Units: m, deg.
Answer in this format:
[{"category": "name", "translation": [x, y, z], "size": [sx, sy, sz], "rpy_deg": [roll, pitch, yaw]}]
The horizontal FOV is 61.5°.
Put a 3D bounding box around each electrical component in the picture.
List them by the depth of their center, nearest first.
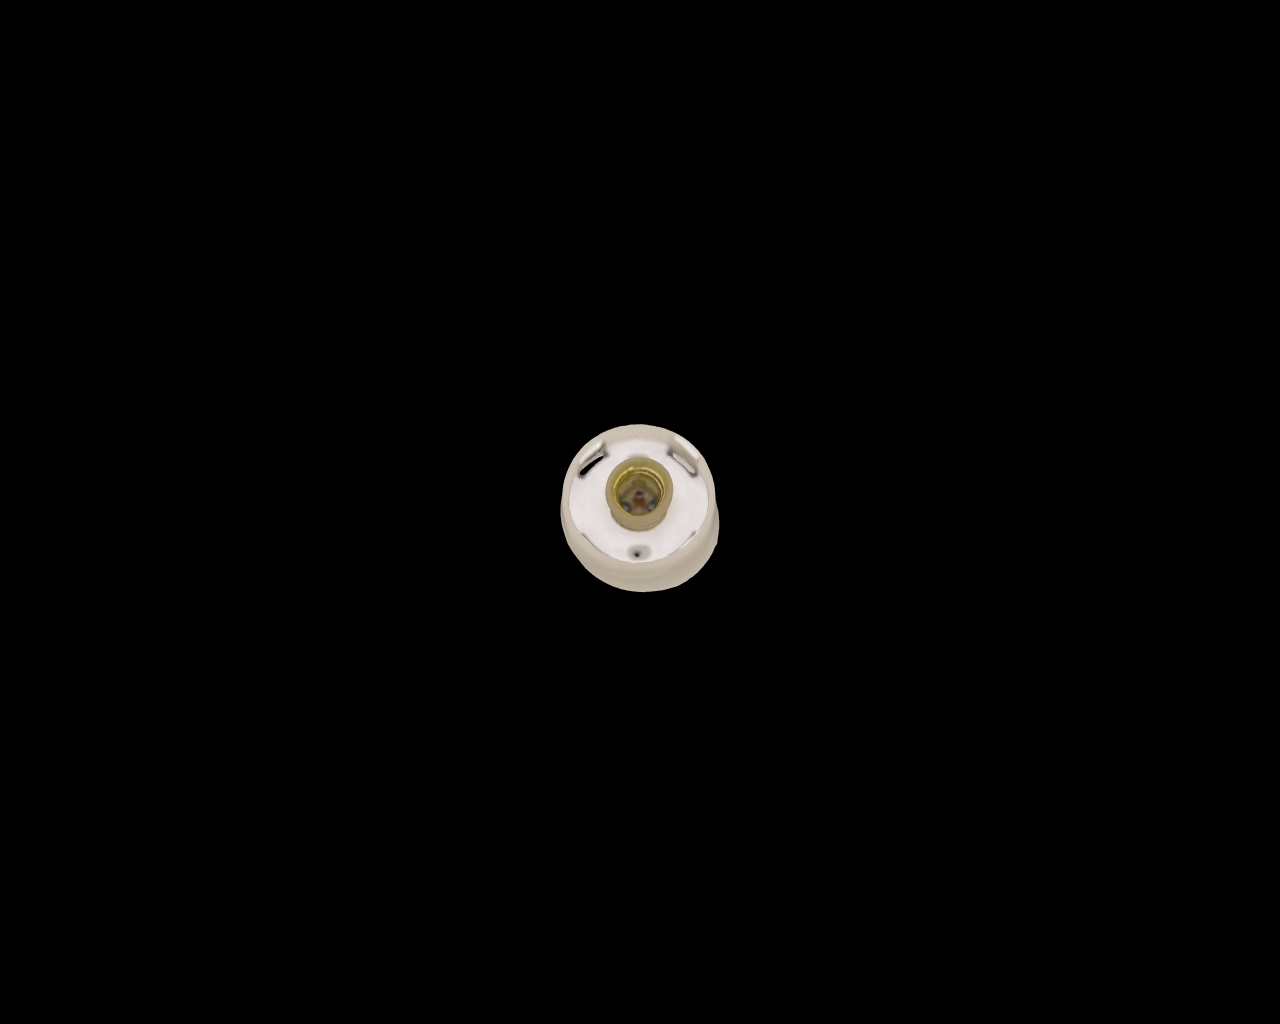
[{"category": "electrical component", "translation": [0.001, -0.003, 0.650], "size": [0.099, 0.099, 0.064], "rpy_deg": [0, -23, 0]}]
